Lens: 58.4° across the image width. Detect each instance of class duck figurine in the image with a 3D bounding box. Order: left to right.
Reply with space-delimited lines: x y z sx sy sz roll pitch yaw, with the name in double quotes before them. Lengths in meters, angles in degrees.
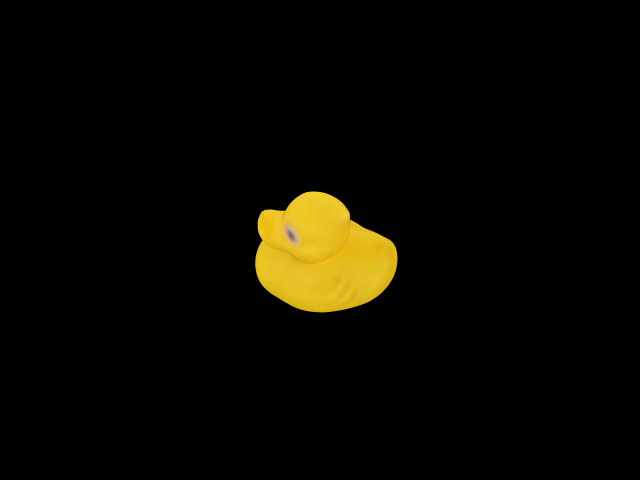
"duck figurine" 0.004 0.001 0.400 0.104 0.086 0.077 5 59 3
